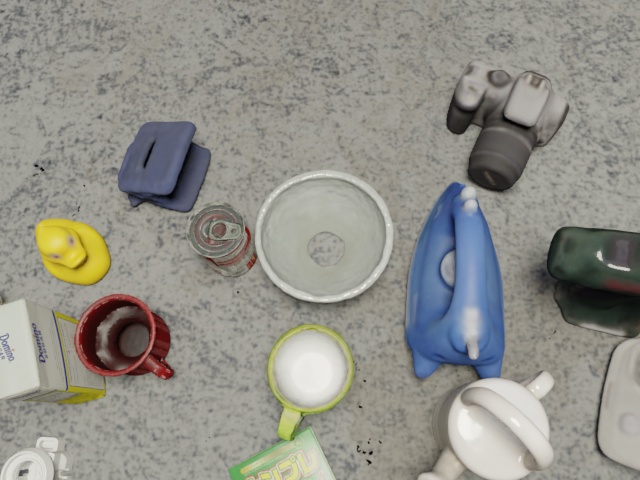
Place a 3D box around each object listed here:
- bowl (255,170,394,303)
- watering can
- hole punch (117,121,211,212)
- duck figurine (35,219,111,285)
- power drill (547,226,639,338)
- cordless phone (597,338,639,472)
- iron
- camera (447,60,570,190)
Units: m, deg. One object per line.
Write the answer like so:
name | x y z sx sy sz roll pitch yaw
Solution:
bowl | 0.007 0.003 0.708 0.167 0.075 0.167 -1 73 3
watering can | 0.173 0.197 0.578 0.100 0.194 0.173 26 76 10
hole punch | -0.208 -0.099 0.741 0.101 0.091 0.109 14 74 7
duck figurine | -0.322 0.006 0.717 0.104 0.086 0.077 38 78 13
power drill | 0.347 0.048 0.608 0.229 0.208 0.076 12 74 7
cordless phone | 0.367 0.167 0.582 0.094 0.185 0.148 15 74 8
iron | 0.163 0.028 0.658 0.118 0.141 0.258 2 73 4
camera | 0.227 -0.145 0.729 0.143 0.101 0.137 25 76 10
